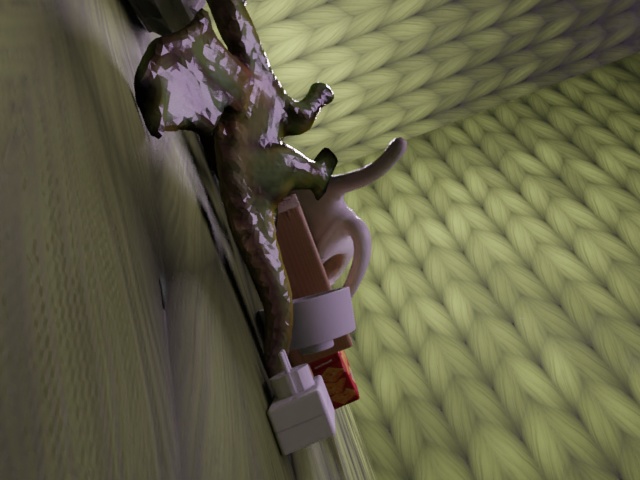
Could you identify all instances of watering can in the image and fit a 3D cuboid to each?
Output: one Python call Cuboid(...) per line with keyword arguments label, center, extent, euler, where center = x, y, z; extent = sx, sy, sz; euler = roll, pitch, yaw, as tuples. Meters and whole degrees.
Cuboid(label="watering can", center=(0.002, -0.040, 0.793), extent=(0.227, 0.104, 0.341), euler=(41, -56, 32))

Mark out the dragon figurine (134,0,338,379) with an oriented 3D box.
Cuboid(label="dragon figurine", center=(-0.086, -0.089, 0.485), extent=(0.240, 0.121, 0.417), euler=(31, 52, -55))
